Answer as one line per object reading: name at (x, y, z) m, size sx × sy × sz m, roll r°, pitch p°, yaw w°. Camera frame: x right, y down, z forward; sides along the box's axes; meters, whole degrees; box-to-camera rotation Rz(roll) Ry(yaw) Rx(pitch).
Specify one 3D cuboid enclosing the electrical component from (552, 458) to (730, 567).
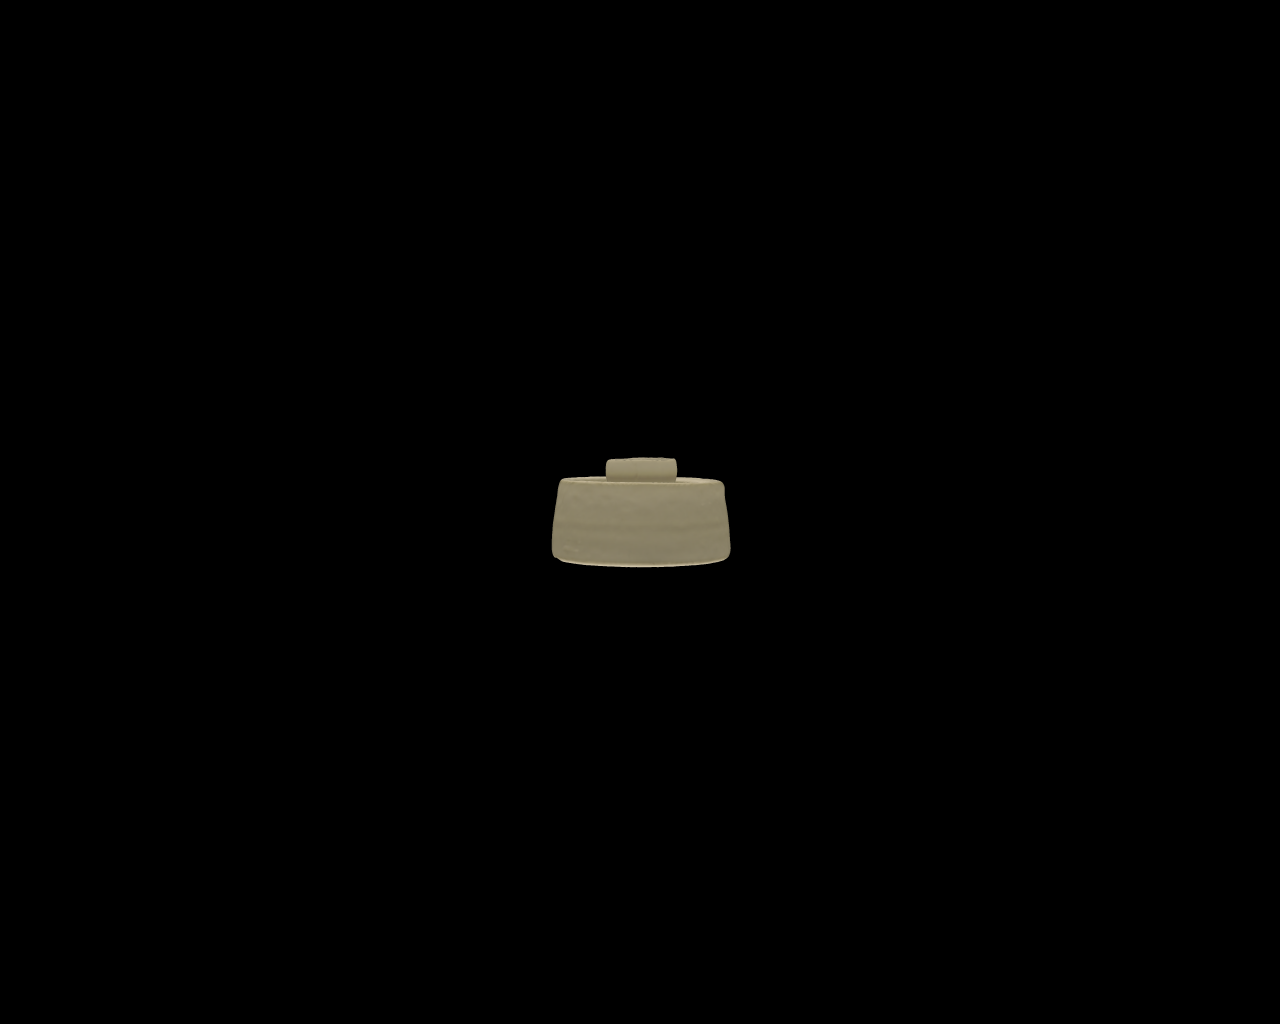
electrical component at (0.001, -0.003, 0.650) m, size 0.108 × 0.060 × 0.108 m, roll 0°, pitch 4°, yaw 0°
